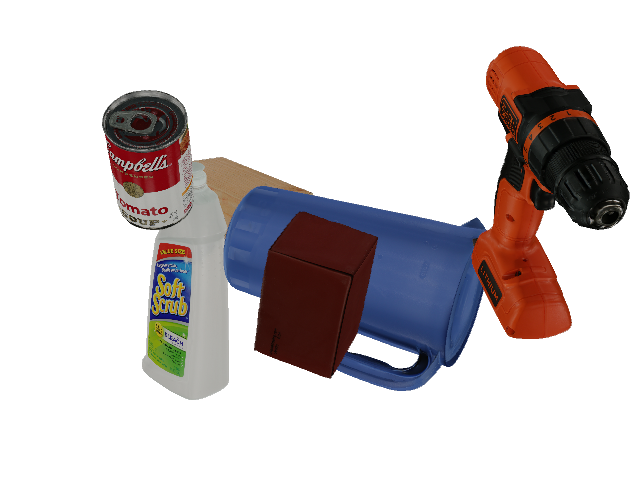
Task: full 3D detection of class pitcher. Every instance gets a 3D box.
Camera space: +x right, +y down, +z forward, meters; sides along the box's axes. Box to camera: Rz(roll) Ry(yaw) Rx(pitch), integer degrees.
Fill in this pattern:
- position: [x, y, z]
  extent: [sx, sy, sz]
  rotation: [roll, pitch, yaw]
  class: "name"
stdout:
- position: [0.030, 0.035, 1.022]
  extent: [0.243, 0.145, 0.149]
  rotation: [15, 20, 19]
  class: "pitcher"

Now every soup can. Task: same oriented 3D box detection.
- position: [-0.142, -0.066, 0.890]
  extent: [0.068, 0.068, 0.102]
  rotation: [0, -38, -2]
  class: "soup can"

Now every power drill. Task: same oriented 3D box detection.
- position: [0.159, -0.020, 0.762]
  extent: [0.057, 0.188, 0.184]
  rotation: [-5, 40, -8]
  class: "power drill"

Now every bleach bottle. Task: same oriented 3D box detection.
- position: [-0.140, 0.037, 1.116]
  extent: [0.067, 0.251, 0.103]
  rotation: [-20, 34, -40]
  class: "bleach bottle"

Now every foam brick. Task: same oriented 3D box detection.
- position: [-0.003, 0.032, 0.636]
  extent: [0.053, 0.078, 0.051]
  rotation: [19, 35, 12]
  class: "foam brick"

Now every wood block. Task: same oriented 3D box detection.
- position: [-0.104, -0.033, 1.291]
  extent: [0.090, 0.090, 0.206]
  rotation: [-10, 21, -34]
  class: "wood block"
